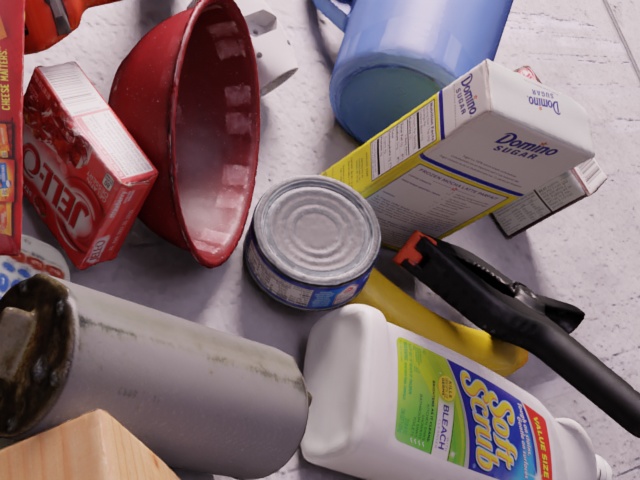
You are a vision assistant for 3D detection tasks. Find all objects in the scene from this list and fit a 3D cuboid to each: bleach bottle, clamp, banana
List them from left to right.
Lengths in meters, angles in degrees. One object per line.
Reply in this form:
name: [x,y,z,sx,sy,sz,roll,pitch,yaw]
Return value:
banana: [0.074,0.057,0.743,0.197,0.037,0.069,34,49,-21]
bleach bottle: [0.104,0.126,0.710,0.250,0.068,0.102,22,62,-33]
clamp: [0.145,0.058,0.753,0.209,0.036,0.165,29,16,-27]

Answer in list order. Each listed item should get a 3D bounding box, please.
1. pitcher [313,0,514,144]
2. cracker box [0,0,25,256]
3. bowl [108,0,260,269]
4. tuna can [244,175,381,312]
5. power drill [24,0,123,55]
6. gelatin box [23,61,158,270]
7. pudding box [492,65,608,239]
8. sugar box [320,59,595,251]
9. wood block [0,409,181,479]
pitcher: [0.076,-0.186,0.832,0.145,0.149,0.242,46,46,-32]
cracker box: [-0.242,-0.075,0.467,0.213,0.072,0.164,1,89,-30]
bowl: [-0.083,-0.065,0.631,0.162,0.055,0.162,3,90,-78]
tuna can: [-0.005,0.001,0.686,0.086,0.034,0.086,6,58,-10]
power drill: [-0.115,-0.166,0.643,0.187,0.185,0.057,-29,107,-28]
gelatin box: [-0.133,-0.040,0.580,0.030,0.073,0.089,-19,65,-45]
pudding box: [0.157,-0.068,0.847,0.039,0.090,0.113,-35,92,-44]
sugar box: [0.084,-0.049,0.712,0.093,0.177,0.048,18,56,-32]
wood block: [-0.092,0.186,0.424,0.090,0.091,0.206,61,8,-50]
